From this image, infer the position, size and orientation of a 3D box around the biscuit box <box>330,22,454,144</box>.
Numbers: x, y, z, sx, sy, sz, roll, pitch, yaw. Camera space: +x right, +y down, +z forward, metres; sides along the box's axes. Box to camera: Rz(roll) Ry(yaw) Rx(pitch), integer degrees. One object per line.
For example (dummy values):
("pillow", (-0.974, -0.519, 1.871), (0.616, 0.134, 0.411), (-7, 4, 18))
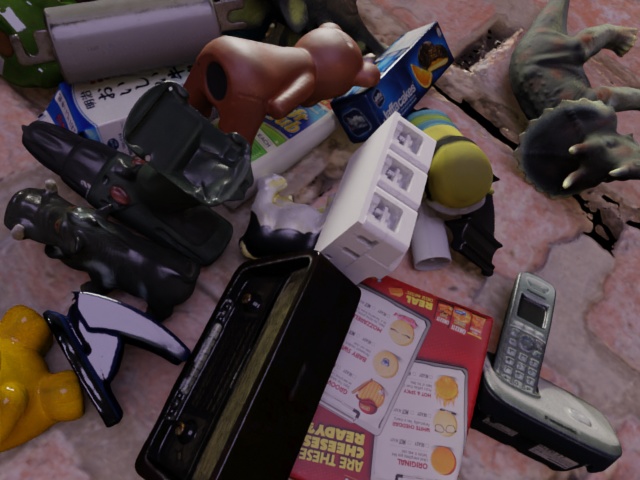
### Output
("biscuit box", (0.097, -0.201, 0.682), (0.203, 0.059, 0.062), (-50, 120, -33))

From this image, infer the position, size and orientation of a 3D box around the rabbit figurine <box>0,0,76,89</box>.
("rabbit figurine", (-0.303, -0.260, 0.642), (0.159, 0.121, 0.170), (35, 50, 3))

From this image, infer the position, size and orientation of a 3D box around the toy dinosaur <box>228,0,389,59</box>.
("toy dinosaur", (-0.060, -0.348, 0.657), (0.471, 0.105, 0.198), (33, 60, -25))

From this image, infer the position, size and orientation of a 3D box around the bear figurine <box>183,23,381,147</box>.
("bear figurine", (-0.041, -0.168, 0.587), (0.196, 0.132, 0.120), (-22, 67, -42))

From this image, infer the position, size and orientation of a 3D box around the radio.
("radio", (-0.063, 0.123, 0.486), (0.073, 0.131, 0.229), (43, 59, -31))

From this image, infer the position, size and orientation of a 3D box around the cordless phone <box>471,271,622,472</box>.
("cordless phone", (0.243, 0.132, 0.569), (0.147, 0.088, 0.184), (26, 60, 3))

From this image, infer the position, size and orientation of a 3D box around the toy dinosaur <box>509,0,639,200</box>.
("toy dinosaur", (0.329, -0.212, 0.730), (0.192, 0.131, 0.405), (-5, 60, -12))

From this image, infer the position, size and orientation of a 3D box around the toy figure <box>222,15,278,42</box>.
("toy figure", (-0.075, -0.319, 0.740), (0.064, 0.058, 0.154), (49, 60, -25))

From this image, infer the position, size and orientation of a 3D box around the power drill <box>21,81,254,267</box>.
("power drill", (-0.168, -0.063, 0.505), (0.232, 0.207, 0.086), (38, 55, -20))

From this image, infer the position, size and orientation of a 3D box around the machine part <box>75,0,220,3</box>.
("machine part", (-0.230, -0.355, 0.666), (0.201, 0.087, 0.201), (49, 38, 15))

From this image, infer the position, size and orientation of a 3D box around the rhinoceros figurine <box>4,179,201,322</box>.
("rhinoceros figurine", (-0.213, 0.013, 0.529), (0.190, 0.112, 0.073), (28, 66, -5))

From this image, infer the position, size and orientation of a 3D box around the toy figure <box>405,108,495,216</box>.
("toy figure", (0.136, -0.101, 0.630), (0.082, 0.089, 0.180), (-26, 43, 9))

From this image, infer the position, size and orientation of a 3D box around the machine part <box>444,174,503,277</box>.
("machine part", (0.187, -0.031, 0.647), (0.084, 0.039, 0.139), (31, 54, -26))

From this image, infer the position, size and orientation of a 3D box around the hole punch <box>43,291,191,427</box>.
("hole punch", (-0.182, 0.094, 0.489), (0.092, 0.142, 0.116), (-34, 89, -20))

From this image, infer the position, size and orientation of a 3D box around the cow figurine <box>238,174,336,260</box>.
("cow figurine", (0.000, -0.002, 0.595), (0.167, 0.068, 0.098), (16, 64, -2))

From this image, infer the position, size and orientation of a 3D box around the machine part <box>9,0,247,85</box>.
("machine part", (-0.196, -0.220, 0.577), (0.243, 0.079, 0.079), (-17, 69, -16))

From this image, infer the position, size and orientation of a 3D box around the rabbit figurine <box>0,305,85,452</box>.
("rabbit figurine", (-0.293, 0.113, 0.435), (0.162, 0.173, 0.122), (-20, 74, -22))
